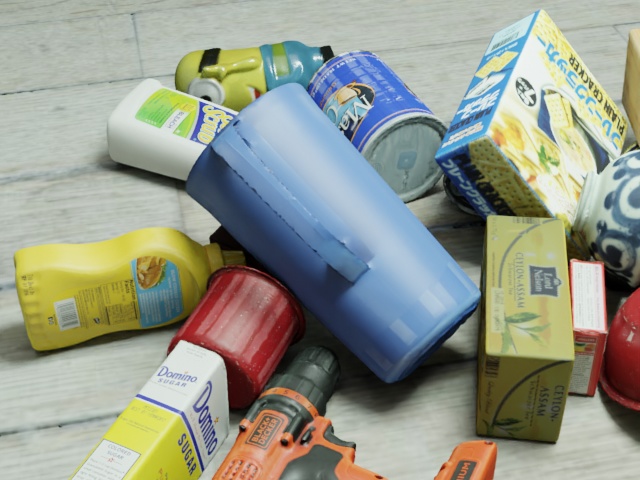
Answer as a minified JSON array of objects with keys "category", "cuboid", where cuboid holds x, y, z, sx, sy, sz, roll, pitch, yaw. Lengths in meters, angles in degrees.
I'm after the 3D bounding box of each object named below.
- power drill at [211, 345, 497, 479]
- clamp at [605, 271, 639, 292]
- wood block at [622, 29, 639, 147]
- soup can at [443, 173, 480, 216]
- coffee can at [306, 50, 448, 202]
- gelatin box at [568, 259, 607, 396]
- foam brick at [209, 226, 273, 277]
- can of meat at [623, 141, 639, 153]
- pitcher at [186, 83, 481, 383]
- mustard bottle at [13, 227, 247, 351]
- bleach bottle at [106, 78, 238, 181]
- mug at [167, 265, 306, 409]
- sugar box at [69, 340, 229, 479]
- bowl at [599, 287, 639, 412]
[{"category":"power drill","cuboid":[0.031,0.161,0.791,0.188,0.057,0.184,14,40,19]},{"category":"clamp","cuboid":[0.352,0.022,0.959,0.172,0.039,0.120,21,60,22]},{"category":"wood block","cuboid":[0.352,-0.116,1.001,0.091,0.090,0.206,-3,37,4]},{"category":"soup can","cuboid":[0.172,-0.079,1.067,0.069,0.068,0.102,16,42,19]},{"category":"coffee can","cuboid":[0.057,-0.117,1.087,0.102,0.103,0.140,-16,41,-17]},{"category":"gelatin box","cuboid":[0.215,0.071,0.880,0.030,0.073,0.089,5,40,7]},{"category":"foam brick","cuboid":[-0.054,0.016,0.969,0.078,0.051,0.052,21,45,24]},{"category":"can of meat","cuboid":[0.353,-0.067,1.058,0.101,0.057,0.084,-31,46,-32]},{"category":"pitcher","cuboid":[0.011,-0.003,0.869,0.243,0.145,0.149,46,51,12]},{"category":"mustard bottle","cuboid":[-0.157,0.035,0.912,0.191,0.096,0.058,-10,40,-11]},{"category":"bleach bottle","cuboid":[-0.088,-0.093,1.095,0.251,0.068,0.102,17,42,17]},{"category":"mug","cuboid":[-0.079,0.082,0.869,0.117,0.093,0.081,-6,37,36]},{"category":"sugar box","cuboid":[-0.124,0.164,0.759,0.048,0.093,0.176,19,44,20]},{"category":"bowl","cuboid":[0.293,0.069,0.844,0.162,0.055,0.162,-21,22,9]}]
